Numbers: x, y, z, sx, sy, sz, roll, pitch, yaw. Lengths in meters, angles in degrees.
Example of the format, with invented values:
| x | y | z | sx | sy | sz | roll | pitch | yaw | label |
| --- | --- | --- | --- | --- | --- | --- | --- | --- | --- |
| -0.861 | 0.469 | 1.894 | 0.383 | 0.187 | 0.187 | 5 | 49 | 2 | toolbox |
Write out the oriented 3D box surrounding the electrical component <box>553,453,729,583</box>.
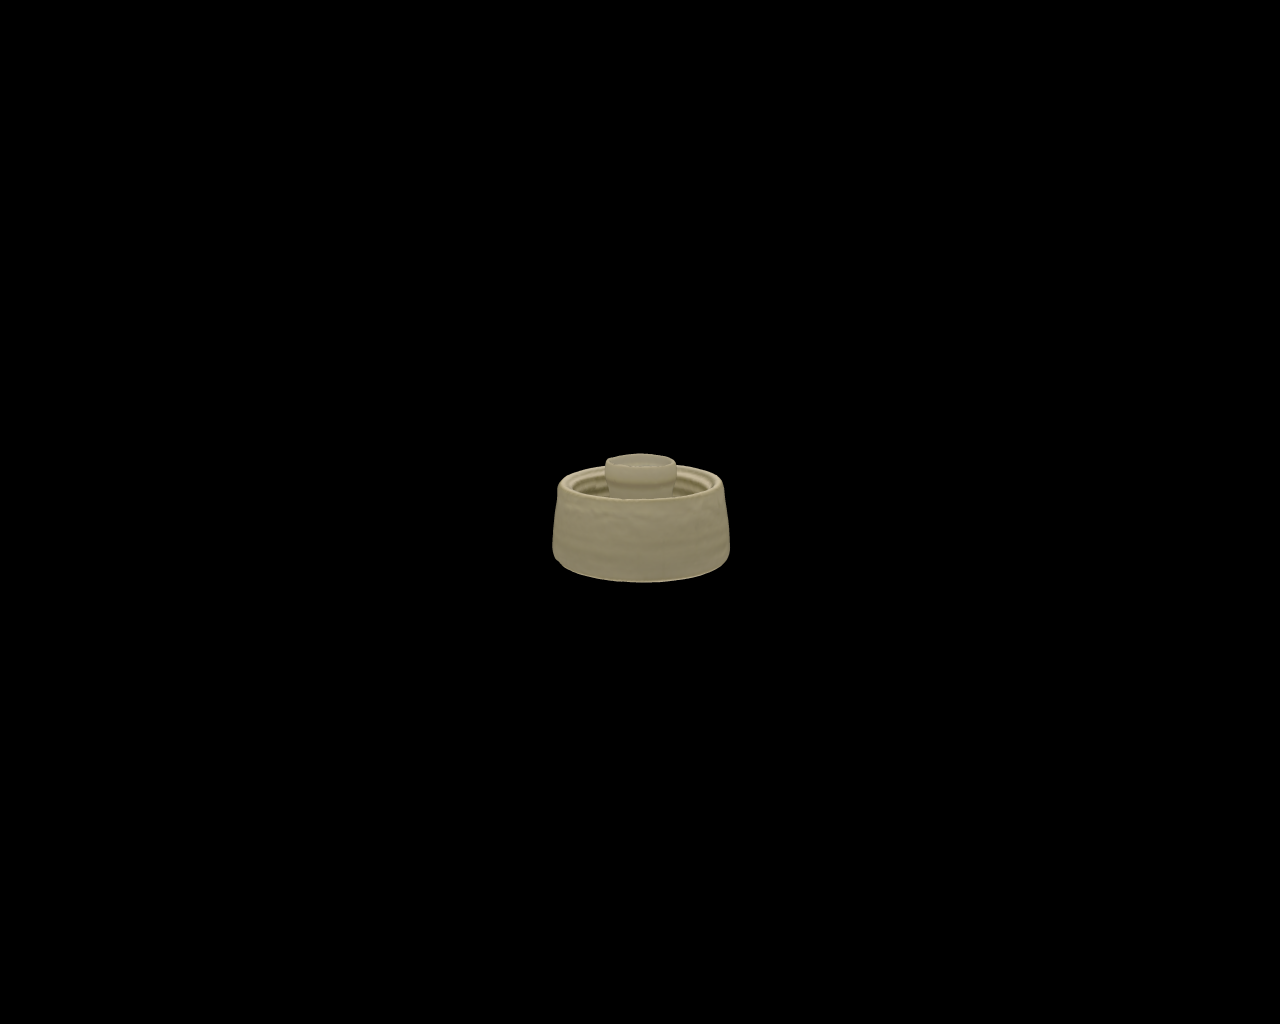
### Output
| x | y | z | sx | sy | sz | roll | pitch | yaw | label |
| --- | --- | --- | --- | --- | --- | --- | --- | --- | --- |
| 0.001 | -0.003 | 0.650 | 0.108 | 0.060 | 0.108 | 0 | 15 | 0 | electrical component |
